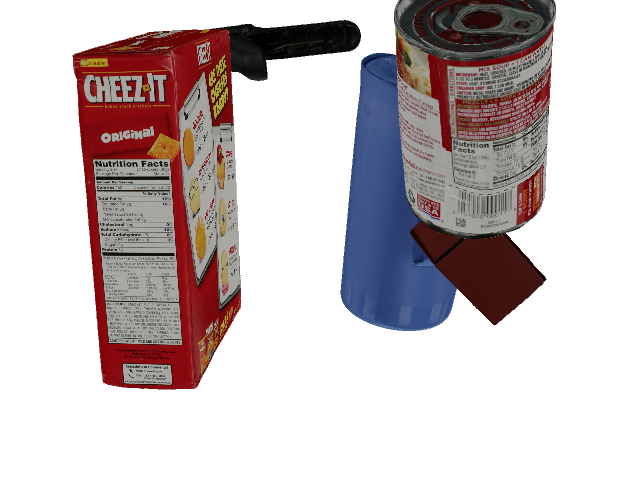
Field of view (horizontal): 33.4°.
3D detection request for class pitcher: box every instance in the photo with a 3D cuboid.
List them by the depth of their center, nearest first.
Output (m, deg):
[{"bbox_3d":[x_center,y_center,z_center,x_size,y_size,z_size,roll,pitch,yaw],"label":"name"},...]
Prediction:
[{"bbox_3d":[0.088,-0.039,0.969,0.145,0.243,0.149,20,27,26],"label":"pitcher"}]

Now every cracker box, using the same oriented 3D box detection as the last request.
[{"bbox_3d":[-0.104,-0.028,0.721,0.072,0.214,0.164,0,15,7],"label":"cracker box"}]

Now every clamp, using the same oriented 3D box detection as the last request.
[{"bbox_3d":[-0.053,-0.160,0.877,0.120,0.039,0.172,-16,22,-35],"label":"clamp"}]

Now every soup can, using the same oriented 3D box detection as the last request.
[{"bbox_3d":[0.070,-0.059,0.482,0.068,0.102,0.068,-5,41,4],"label":"soup can"}]

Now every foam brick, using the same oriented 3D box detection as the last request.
[{"bbox_3d":[0.111,0.011,0.753,0.078,0.051,0.053,44,8,-31],"label":"foam brick"}]
